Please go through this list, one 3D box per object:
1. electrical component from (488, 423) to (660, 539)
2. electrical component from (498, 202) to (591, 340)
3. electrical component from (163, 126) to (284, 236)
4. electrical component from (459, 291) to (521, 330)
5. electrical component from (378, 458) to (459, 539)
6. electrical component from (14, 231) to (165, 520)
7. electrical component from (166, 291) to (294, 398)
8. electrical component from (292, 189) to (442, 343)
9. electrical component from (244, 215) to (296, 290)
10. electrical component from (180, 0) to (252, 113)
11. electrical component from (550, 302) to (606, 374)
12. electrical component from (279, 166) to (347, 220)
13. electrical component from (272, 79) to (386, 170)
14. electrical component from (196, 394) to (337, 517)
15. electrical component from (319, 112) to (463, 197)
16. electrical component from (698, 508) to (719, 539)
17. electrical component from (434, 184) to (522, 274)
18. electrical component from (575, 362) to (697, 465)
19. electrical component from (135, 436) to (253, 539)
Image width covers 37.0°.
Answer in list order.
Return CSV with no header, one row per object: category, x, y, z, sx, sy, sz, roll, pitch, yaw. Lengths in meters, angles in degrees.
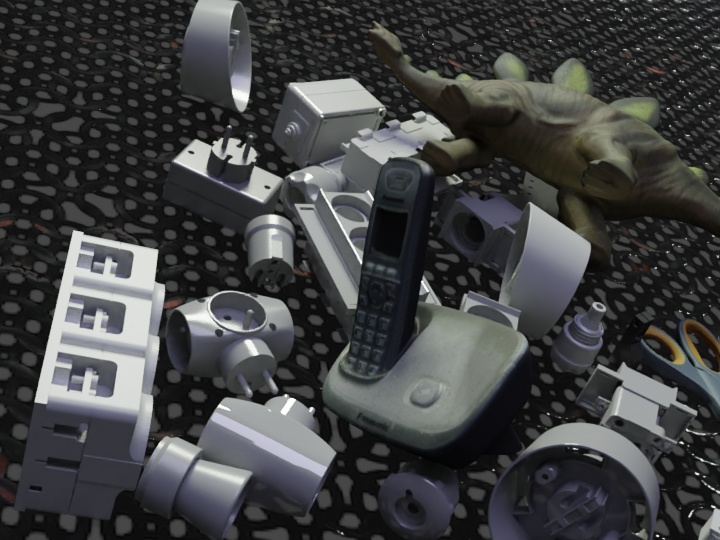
electrical component,0.137,0.148,0.677,0.099,0.099,0.064,32,30,14
electrical component,0.141,0.004,0.867,0.064,0.099,0.099,28,35,-2
electrical component,-0.105,-0.080,0.865,0.083,0.075,0.047,25,35,4
electrical component,0.086,0.059,0.794,0.042,0.063,0.081,21,34,1
electrical component,0.043,0.139,0.683,0.048,0.048,0.062,31,29,13
electrical component,-0.156,0.061,0.639,0.062,0.089,0.150,12,36,-14
electrical component,-0.081,0.056,0.725,0.077,0.044,0.079,-5,43,-33
electrical component,0.000,0.000,0.826,0.079,0.063,0.121,0,40,-28
electrical component,-0.069,-0.013,0.829,0.040,0.040,0.046,10,43,-16
electrical component,-0.130,-0.201,0.998,0.064,0.099,0.099,13,35,-1
electrical component,0.177,0.052,0.853,0.035,0.061,0.035,14,35,-11
electrical component,-0.036,-0.067,0.914,0.043,0.043,0.062,37,36,21
electrical component,-0.036,-0.136,0.988,0.096,0.061,0.061,-14,49,-40
electrical component,-0.052,0.106,0.673,0.077,0.044,0.079,26,35,6
electrical component,0.034,-0.096,0.972,0.079,0.063,0.121,39,38,23
electrical component,0.282,0.185,0.736,0.078,0.057,0.058,30,36,11
electrical component,0.111,-0.039,0.957,0.081,0.042,0.064,41,36,24
electrical component,0.205,0.111,0.807,0.081,0.042,0.063,25,37,6
electrical component,-0.096,0.126,0.623,0.055,0.045,0.045,24,35,4
